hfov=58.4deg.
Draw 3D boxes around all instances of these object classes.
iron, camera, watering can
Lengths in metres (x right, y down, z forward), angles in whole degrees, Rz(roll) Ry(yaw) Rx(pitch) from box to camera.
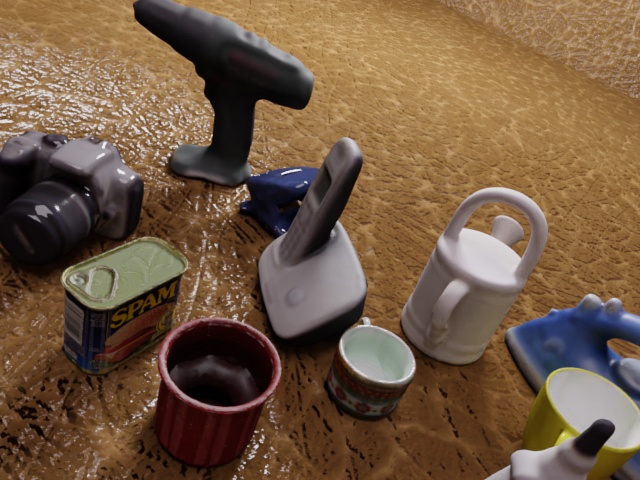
[{"bbox_3d":[0.315,0.136,0.578,0.119,0.141,0.257,-14,46,-39],"label":"iron"},{"bbox_3d":[-0.269,-0.047,0.577,0.143,0.101,0.137,21,34,2],"label":"camera"},{"bbox_3d":[0.167,0.027,0.609,0.101,0.194,0.173,20,34,1],"label":"watering can"}]

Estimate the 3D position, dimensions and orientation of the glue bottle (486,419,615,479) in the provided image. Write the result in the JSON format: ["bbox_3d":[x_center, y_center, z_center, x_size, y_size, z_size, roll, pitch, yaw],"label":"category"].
[{"bbox_3d":[0.155,0.181,0.405,0.078,0.173,0.037,18,34,-2],"label":"glue bottle"}]

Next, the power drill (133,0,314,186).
[{"bbox_3d":[-0.132,-0.181,0.738,0.230,0.208,0.075,11,35,-13],"label":"power drill"}]

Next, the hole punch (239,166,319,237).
[{"bbox_3d":[-0.033,-0.063,0.728,0.109,0.091,0.100,-19,50,-43],"label":"hole punch"}]

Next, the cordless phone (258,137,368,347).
[{"bbox_3d":[0.005,0.002,0.571,0.094,0.185,0.147,3,37,-23],"label":"cordless phone"}]
